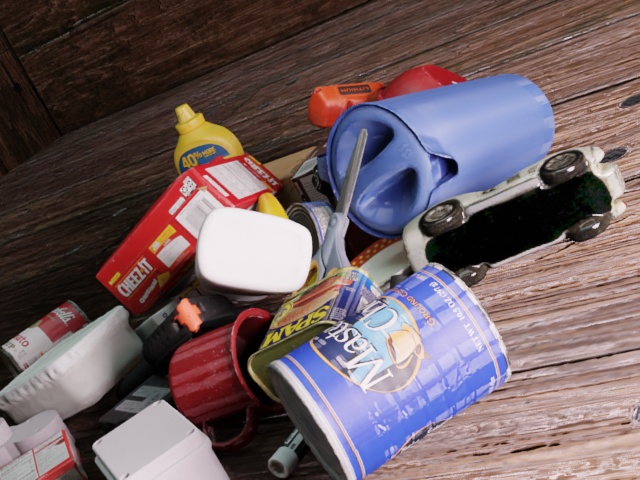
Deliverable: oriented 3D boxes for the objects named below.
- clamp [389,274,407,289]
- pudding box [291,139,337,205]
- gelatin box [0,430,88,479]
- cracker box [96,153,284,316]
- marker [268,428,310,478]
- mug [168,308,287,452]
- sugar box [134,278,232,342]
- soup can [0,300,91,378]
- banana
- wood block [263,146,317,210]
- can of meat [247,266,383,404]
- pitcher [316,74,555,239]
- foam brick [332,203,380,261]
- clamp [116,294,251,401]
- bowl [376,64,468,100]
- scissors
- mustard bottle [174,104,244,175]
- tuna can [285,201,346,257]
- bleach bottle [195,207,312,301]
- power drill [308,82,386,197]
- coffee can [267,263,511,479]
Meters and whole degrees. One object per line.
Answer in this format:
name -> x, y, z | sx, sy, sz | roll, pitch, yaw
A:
clamp -> 0.067, 0.071, 0.908 | 0.120, 0.039, 0.172 | -45, 22, -22
pudding box -> 0.017, -0.066, 1.299 | 0.039, 0.090, 0.113 | -19, 20, 32
gelatin box -> -0.256, 0.219, 0.986 | 0.073, 0.030, 0.089 | -33, 18, -12
cracker box -> -0.140, -0.013, 1.193 | 0.164, 0.072, 0.213 | -47, -3, 15
marker -> -0.003, 0.141, 0.841 | 0.020, 0.020, 0.121 | -13, 22, 39
mug -> -0.074, 0.125, 0.906 | 0.082, 0.093, 0.117 | -24, 51, 30
sugar box -> -0.131, 0.066, 1.181 | 0.176, 0.048, 0.093 | -44, 4, -37
soup can -> -0.327, 0.129, 1.292 | 0.102, 0.068, 0.069 | -37, 19, -25
banana -> -0.023, 0.017, 1.088 | 0.037, 0.070, 0.198 | -2, 24, -23
wood block -> -0.084, -0.037, 1.367 | 0.206, 0.091, 0.090 | -17, 19, 31
can of meat -> 0.000, 0.076, 0.870 | 0.102, 0.057, 0.083 | -29, 20, 31
pitcher -> 0.124, -0.097, 1.095 | 0.242, 0.149, 0.145 | -22, -29, -42
foam brick -> 0.033, -0.009, 1.173 | 0.053, 0.051, 0.078 | -34, 18, -23
clamp -> -0.134, 0.100, 1.018 | 0.164, 0.036, 0.210 | -34, -10, -9
bowl -> 0.149, -0.160, 1.255 | 0.055, 0.162, 0.162 | -62, 4, 23
scissors -> 0.023, -0.003, 0.958 | 0.096, 0.016, 0.202 | 23, 89, 58
mustard bottle -> -0.145, -0.099, 1.466 | 0.096, 0.191, 0.058 | -20, 18, 24
tuna can -> -0.007, 0.001, 1.140 | 0.033, 0.086, 0.086 | -8, 6, -29
bleach bottle -> -0.080, 0.024, 1.020 | 0.102, 0.068, 0.251 | 11, -9, -12
power drill -> 0.053, -0.114, 1.252 | 0.184, 0.057, 0.188 | -6, 40, -23
coffee can -> 0.048, 0.095, 0.756 | 0.140, 0.103, 0.103 | -31, 17, -13
